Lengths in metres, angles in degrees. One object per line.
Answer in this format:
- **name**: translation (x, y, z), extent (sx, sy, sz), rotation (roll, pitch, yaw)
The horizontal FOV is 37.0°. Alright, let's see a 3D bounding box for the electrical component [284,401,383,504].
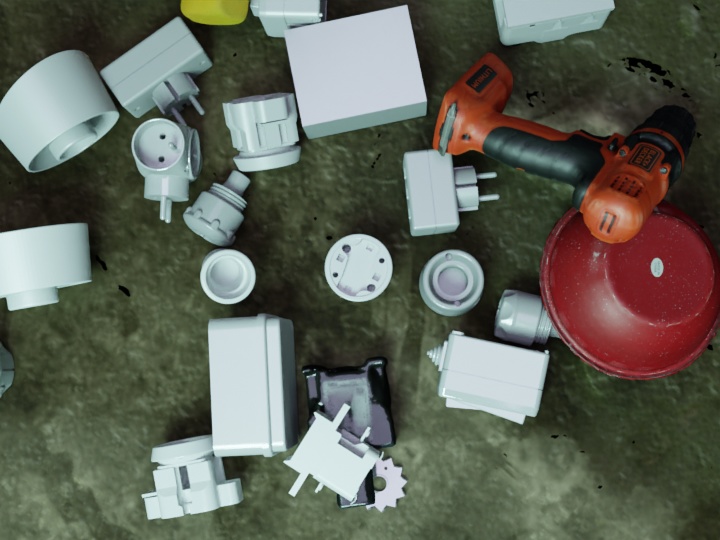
- **electrical component**: translation (-0.020, 0.146, 0.843), extent (0.064, 0.042, 0.081), rotation (32, 87, 4)

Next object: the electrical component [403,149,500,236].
- **electrical component**: translation (0.078, -0.067, 0.902), extent (0.077, 0.047, 0.065), rotation (-6, 85, 1)

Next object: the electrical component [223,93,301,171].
- **electrical component**: translation (-0.081, -0.116, 0.903), extent (0.058, 0.078, 0.057), rotation (-14, 105, -20)

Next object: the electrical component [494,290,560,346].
- **electrical component**: translation (0.145, 0.042, 0.891), extent (0.062, 0.043, 0.043), rotation (14, 86, 3)

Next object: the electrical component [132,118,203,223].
- **electrical component**: translation (-0.161, -0.080, 0.900), extent (0.044, 0.077, 0.079), rotation (2, 85, 3)

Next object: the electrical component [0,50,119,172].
- **electrical component**: translation (-0.253, -0.129, 0.899), extent (0.099, 0.099, 0.064), rotation (-34, 90, 0)

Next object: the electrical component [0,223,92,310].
- **electrical component**: translation (-0.274, 0.000, 0.886), extent (0.108, 0.108, 0.060), rotation (-10, 91, 2)

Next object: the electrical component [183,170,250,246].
- **electrical component**: translation (-0.116, -0.054, 0.913), extent (0.048, 0.048, 0.062), rotation (30, 81, 5)

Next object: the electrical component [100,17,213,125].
- **electrical component**: translation (-0.163, -0.158, 0.921), extent (0.083, 0.047, 0.075), rotation (-35, 84, 0)

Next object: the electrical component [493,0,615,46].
- **electrical component**: translation (0.152, -0.274, 0.908), extent (0.089, 0.061, 0.150), rotation (-10, 85, 2)

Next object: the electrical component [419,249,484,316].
- **electrical component**: translation (0.077, 0.010, 0.895), extent (0.055, 0.047, 0.055), rotation (0, 85, 3)

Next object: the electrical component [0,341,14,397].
- **electrical component**: translation (-0.337, 0.085, 0.908), extent (0.080, 0.051, 0.080), rotation (0, 85, 3)

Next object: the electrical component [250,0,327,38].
- **electrical component**: translation (-0.058, -0.252, 0.917), extent (0.061, 0.061, 0.096), rotation (2, 85, 3)

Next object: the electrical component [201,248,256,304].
- **electrical component**: translation (-0.113, 0.002, 0.896), extent (0.044, 0.065, 0.044), rotation (-1, 97, -12)

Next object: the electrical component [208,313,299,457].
- **electrical component**: translation (-0.086, 0.094, 0.881), extent (0.057, 0.078, 0.113), rotation (-4, 85, 5)

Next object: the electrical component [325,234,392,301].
- **electrical component**: translation (0.000, 0.000, 0.900), extent (0.055, 0.047, 0.055), rotation (0, 85, 3)

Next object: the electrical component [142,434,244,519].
- **electrical component**: translation (-0.141, 0.169, 0.887), extent (0.078, 0.058, 0.057), rotation (-11, 86, 6)

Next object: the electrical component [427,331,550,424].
- **electrical component**: translation (0.100, 0.087, 0.880), extent (0.096, 0.061, 0.061), rotation (12, 86, 4)
